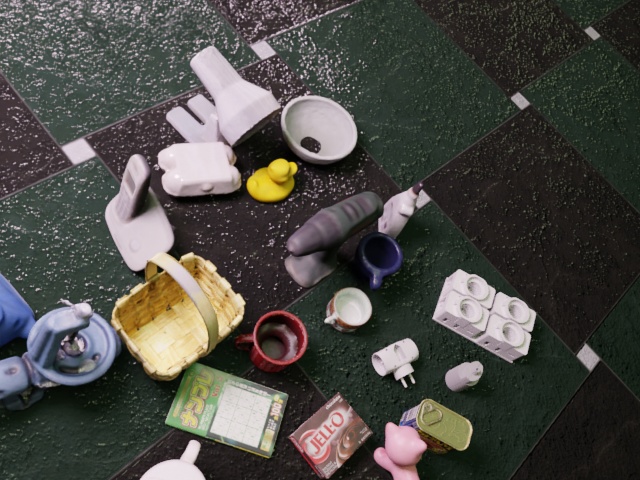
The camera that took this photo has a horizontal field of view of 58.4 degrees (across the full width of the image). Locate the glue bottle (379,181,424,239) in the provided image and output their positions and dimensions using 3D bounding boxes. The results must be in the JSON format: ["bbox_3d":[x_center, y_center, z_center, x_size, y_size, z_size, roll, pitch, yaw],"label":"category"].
[{"bbox_3d":[0.165,-0.065,1.144,0.037,0.173,0.078,12,60,-13],"label":"glue bottle"}]

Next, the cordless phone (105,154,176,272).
[{"bbox_3d":[-0.297,-0.045,0.959,0.094,0.185,0.147,-25,73,-29],"label":"cordless phone"}]

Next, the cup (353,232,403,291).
[{"bbox_3d":[0.101,0.055,1.103,0.092,0.095,0.118,16,59,-11],"label":"cup"}]

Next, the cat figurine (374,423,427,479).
[{"bbox_3d":[0.142,0.363,0.940,0.067,0.117,0.127,-9,66,-23],"label":"cat figurine"}]

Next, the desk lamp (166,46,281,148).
[{"bbox_3d":[-0.187,-0.249,1.091,0.203,0.213,0.118,43,58,6],"label":"desk lamp"}]

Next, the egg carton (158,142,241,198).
[{"bbox_3d":[-0.230,-0.132,1.099,0.151,0.069,0.107,-8,66,-23],"label":"egg carton"}]

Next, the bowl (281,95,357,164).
[{"bbox_3d":[-0.009,-0.222,1.223,0.168,0.074,0.167,9,61,-15],"label":"bowl"}]

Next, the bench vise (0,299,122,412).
[{"bbox_3d":[-0.375,0.167,0.798,0.121,0.219,0.208,42,58,6],"label":"bench vise"}]

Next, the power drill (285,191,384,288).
[{"bbox_3d":[0.009,0.004,1.030,0.230,0.208,0.075,-35,78,-31],"label":"power drill"}]

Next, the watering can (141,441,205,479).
[{"bbox_3d":[-0.203,0.360,0.772,0.101,0.194,0.173,6,61,-17],"label":"watering can"}]

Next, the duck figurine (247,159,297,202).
[{"bbox_3d":[-0.091,-0.126,1.135,0.105,0.086,0.077,-20,71,-27],"label":"duck figurine"}]

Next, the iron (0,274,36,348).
[{"bbox_3d":[-0.534,0.062,0.843,0.258,0.141,0.119,46,58,8],"label":"iron"}]
